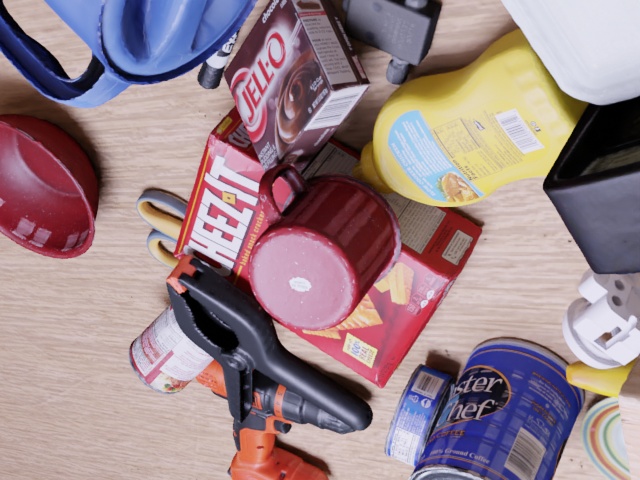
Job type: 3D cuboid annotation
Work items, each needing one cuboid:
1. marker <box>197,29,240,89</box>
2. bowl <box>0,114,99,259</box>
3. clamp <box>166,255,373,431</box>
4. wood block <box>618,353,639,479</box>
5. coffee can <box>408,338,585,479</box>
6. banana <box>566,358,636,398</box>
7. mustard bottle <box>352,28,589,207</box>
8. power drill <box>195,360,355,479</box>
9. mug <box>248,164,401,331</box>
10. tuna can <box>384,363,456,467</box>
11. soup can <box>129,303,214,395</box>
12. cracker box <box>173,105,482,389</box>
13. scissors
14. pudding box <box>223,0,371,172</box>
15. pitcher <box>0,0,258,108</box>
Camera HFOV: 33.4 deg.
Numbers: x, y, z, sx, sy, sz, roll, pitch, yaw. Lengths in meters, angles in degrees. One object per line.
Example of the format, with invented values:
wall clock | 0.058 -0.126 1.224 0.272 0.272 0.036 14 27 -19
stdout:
marker | -0.069 -0.153 0.784 0.020 0.020 0.121 33 141 2
bowl | -0.261 -0.060 0.983 0.162 0.055 0.162 19 138 18
clamp | -0.069 0.097 0.926 0.165 0.036 0.210 -14 126 45
wood block | 0.288 0.111 0.605 0.206 0.090 0.091 7 128 35
coffee can | 0.142 0.164 0.856 0.103 0.140 0.103 19 138 18
banana | 0.281 0.111 0.770 0.198 0.069 0.037 11 92 35
mustard bottle | 0.094 -0.070 0.722 0.192 0.058 0.096 -20 121 44
power drill | -0.035 0.194 1.076 0.185 0.057 0.188 18 135 25
mug | -0.005 0.001 0.741 0.093 0.081 0.117 -23 104 30
tuna can | 0.088 0.153 0.926 0.034 0.086 0.086 20 138 16
soup can | -0.125 0.091 1.007 0.068 0.068 0.102 41 122 -7
cracker box | -0.002 0.005 0.853 0.214 0.072 0.164 31 140 6
scissors | -0.084 0.024 0.973 0.202 0.016 0.096 33 142 3
pudding box | -0.019 -0.111 0.744 0.114 0.039 0.090 -45 64 50
pitcher | -0.160 -0.207 0.663 0.243 0.149 0.145 42 148 22
